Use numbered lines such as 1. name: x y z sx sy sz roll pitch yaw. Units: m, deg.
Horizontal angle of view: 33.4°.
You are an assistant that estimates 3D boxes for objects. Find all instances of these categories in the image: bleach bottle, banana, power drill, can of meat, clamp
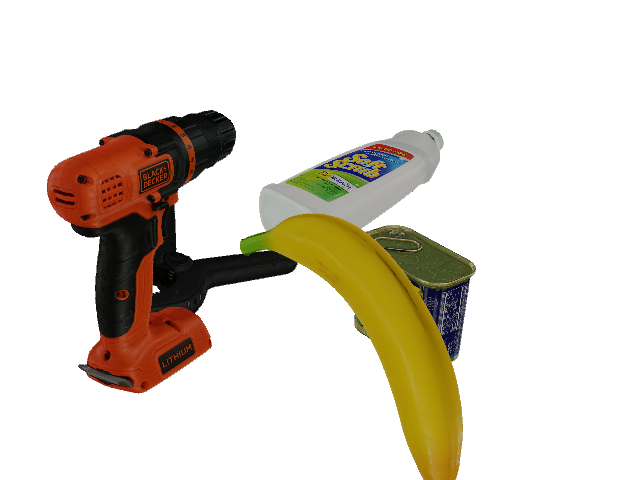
1. bleach bottle: 0.050 -0.072 1.247 0.103 0.068 0.250 28 44 33
2. banana: 0.031 0.047 0.620 0.037 0.070 0.198 -5 48 -50
3. power drill: -0.123 0.004 0.797 0.057 0.188 0.184 12 25 31
4. can of meat: 0.074 0.047 0.884 0.057 0.084 0.102 -18 34 -36
5. clamp: -0.144 0.025 1.018 0.165 0.036 0.209 27 37 27
